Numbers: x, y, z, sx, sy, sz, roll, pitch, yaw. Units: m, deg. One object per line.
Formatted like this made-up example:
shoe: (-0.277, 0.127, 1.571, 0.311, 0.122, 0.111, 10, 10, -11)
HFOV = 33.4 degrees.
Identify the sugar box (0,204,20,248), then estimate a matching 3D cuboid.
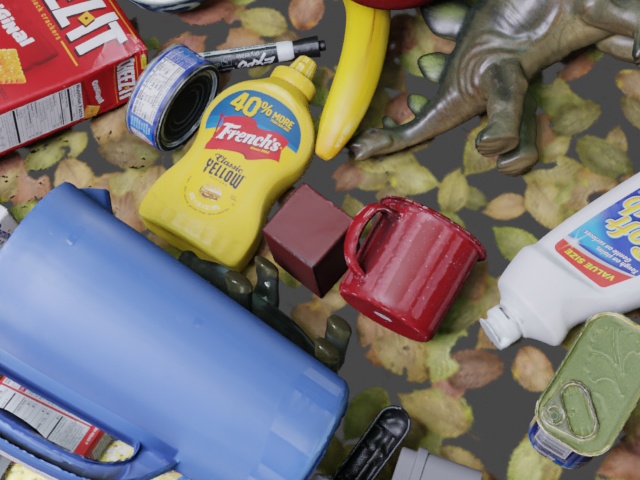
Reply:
sugar box: (-0.336, 0.025, 0.864, 0.093, 0.048, 0.176, 32, 76, 15)

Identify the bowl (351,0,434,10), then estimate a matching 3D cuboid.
bowl: (0.069, -0.235, 0.847, 0.162, 0.055, 0.162, -14, 50, 17)

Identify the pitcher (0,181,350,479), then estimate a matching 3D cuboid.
pitcher: (-0.111, 0.086, 0.704, 0.243, 0.145, 0.149, 33, 100, -1)

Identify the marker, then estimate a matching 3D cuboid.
marker: (-0.055, -0.160, 0.927, 0.121, 0.020, 0.020, -8, 69, 1)

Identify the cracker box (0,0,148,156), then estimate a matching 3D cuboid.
cracker box: (-0.274, -0.161, 0.893, 0.213, 0.072, 0.164, -27, 69, -20)

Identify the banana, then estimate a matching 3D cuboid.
banana: (0.029, -0.157, 0.883, 0.037, 0.070, 0.197, 21, 54, -22)

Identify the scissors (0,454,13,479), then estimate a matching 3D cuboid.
scissors: (-0.185, 0.105, 0.806, 0.096, 0.016, 0.201, 6, 50, -4)

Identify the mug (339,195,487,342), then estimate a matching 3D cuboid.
mug: (0.060, 0.019, 0.804, 0.093, 0.117, 0.081, 18, 74, 48)

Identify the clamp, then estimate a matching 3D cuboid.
clamp: (0.006, 0.189, 0.738, 0.039, 0.172, 0.120, 41, 40, 18)

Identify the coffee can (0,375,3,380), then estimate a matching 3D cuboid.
coffee can: (-0.283, 0.093, 0.792, 0.103, 0.102, 0.140, 22, 82, 12)

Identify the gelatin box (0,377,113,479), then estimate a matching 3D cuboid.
gelatin box: (-0.192, 0.126, 0.757, 0.089, 0.030, 0.073, 22, 55, 15)

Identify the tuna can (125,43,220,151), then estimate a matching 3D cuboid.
tuna can: (-0.120, -0.116, 0.880, 0.034, 0.086, 0.086, 33, 75, 13)

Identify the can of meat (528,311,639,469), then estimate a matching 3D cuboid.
can of meat: (0.194, 0.112, 0.770, 0.057, 0.084, 0.102, 31, 74, 14)

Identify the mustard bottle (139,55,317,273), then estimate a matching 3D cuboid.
mustard bottle: (-0.058, -0.072, 0.873, 0.096, 0.058, 0.191, 29, 74, 12)

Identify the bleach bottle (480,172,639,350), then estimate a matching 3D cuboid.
bleach bottle: (0.239, 0.012, 0.817, 0.250, 0.068, 0.103, -32, 70, -5)

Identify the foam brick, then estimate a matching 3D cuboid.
foam brick: (-0.005, 0.001, 0.831, 0.053, 0.078, 0.051, 38, 78, 16)
